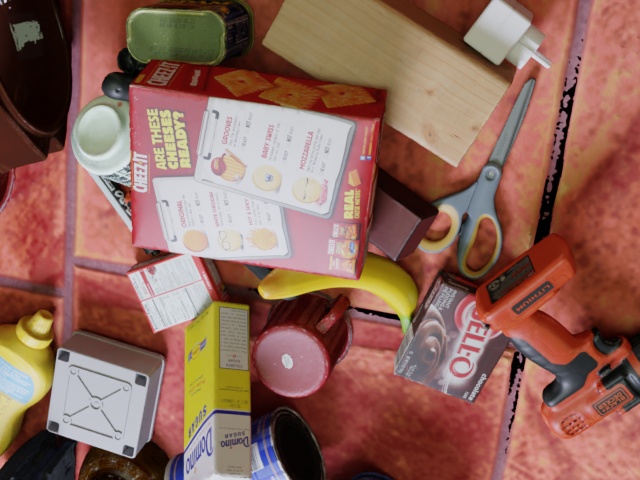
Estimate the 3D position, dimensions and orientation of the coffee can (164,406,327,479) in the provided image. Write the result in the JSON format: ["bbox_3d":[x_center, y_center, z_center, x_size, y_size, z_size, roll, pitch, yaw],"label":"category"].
[{"bbox_3d":[-0.078,0.250,1.129,0.140,0.102,0.103,-28,99,20],"label":"coffee can"}]

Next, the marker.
[{"bbox_3d":[-0.205,-0.034,1.112,0.020,0.020,0.121,-31,98,21],"label":"marker"}]

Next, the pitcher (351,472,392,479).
[{"bbox_3d":[0.000,0.365,1.131,0.149,0.144,0.243,44,115,2],"label":"pitcher"}]

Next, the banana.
[{"bbox_3d":[0.030,0.042,1.024,0.037,0.197,0.069,0,76,54],"label":"banana"}]

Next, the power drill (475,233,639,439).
[{"bbox_3d":[0.251,0.083,0.998,0.184,0.057,0.187,-39,110,14],"label":"power drill"}]

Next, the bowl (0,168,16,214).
[{"bbox_3d":[-0.381,-0.090,1.117,0.162,0.055,0.162,4,109,12],"label":"bowl"}]

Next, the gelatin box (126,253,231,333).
[{"bbox_3d":[-0.149,0.049,1.120,0.089,0.030,0.073,-19,103,19],"label":"gelatin box"}]

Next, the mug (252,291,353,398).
[{"bbox_3d":[-0.012,0.100,1.075,0.093,0.081,0.117,46,112,-4],"label":"mug"}]

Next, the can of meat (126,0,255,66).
[{"bbox_3d":[-0.122,-0.196,1.004,0.102,0.083,0.057,5,109,12],"label":"can of meat"}]

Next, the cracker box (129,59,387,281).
[{"bbox_3d":[-0.056,-0.063,0.946,0.214,0.072,0.164,9,122,6],"label":"cracker box"}]

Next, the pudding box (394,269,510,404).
[{"bbox_3d":[0.135,0.096,1.052,0.090,0.039,0.114,22,114,-8],"label":"pudding box"}]

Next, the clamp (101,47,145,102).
[{"bbox_3d":[-0.125,-0.144,1.025,0.171,0.120,0.039,15,117,-18],"label":"clamp"}]

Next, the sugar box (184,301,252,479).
[{"bbox_3d":[-0.104,0.159,1.065,0.048,0.176,0.093,11,152,-23],"label":"sugar box"}]

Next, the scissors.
[{"bbox_3d":[0.144,-0.060,1.020,0.096,0.016,0.202,9,109,11],"label":"scissors"}]

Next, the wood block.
[{"bbox_3d":[0.065,-0.166,0.965,0.206,0.090,0.090,33,112,2],"label":"wood block"}]

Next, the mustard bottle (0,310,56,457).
[{"bbox_3d":[-0.349,0.151,1.187,0.096,0.058,0.192,37,113,-1],"label":"mustard bottle"}]

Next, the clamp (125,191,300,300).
[{"bbox_3d":[-0.096,-0.042,1.058,0.210,0.036,0.164,14,92,24],"label":"clamp"}]

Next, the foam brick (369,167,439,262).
[{"bbox_3d":[0.064,-0.026,1.022,0.078,0.052,0.051,38,114,16],"label":"foam brick"}]
